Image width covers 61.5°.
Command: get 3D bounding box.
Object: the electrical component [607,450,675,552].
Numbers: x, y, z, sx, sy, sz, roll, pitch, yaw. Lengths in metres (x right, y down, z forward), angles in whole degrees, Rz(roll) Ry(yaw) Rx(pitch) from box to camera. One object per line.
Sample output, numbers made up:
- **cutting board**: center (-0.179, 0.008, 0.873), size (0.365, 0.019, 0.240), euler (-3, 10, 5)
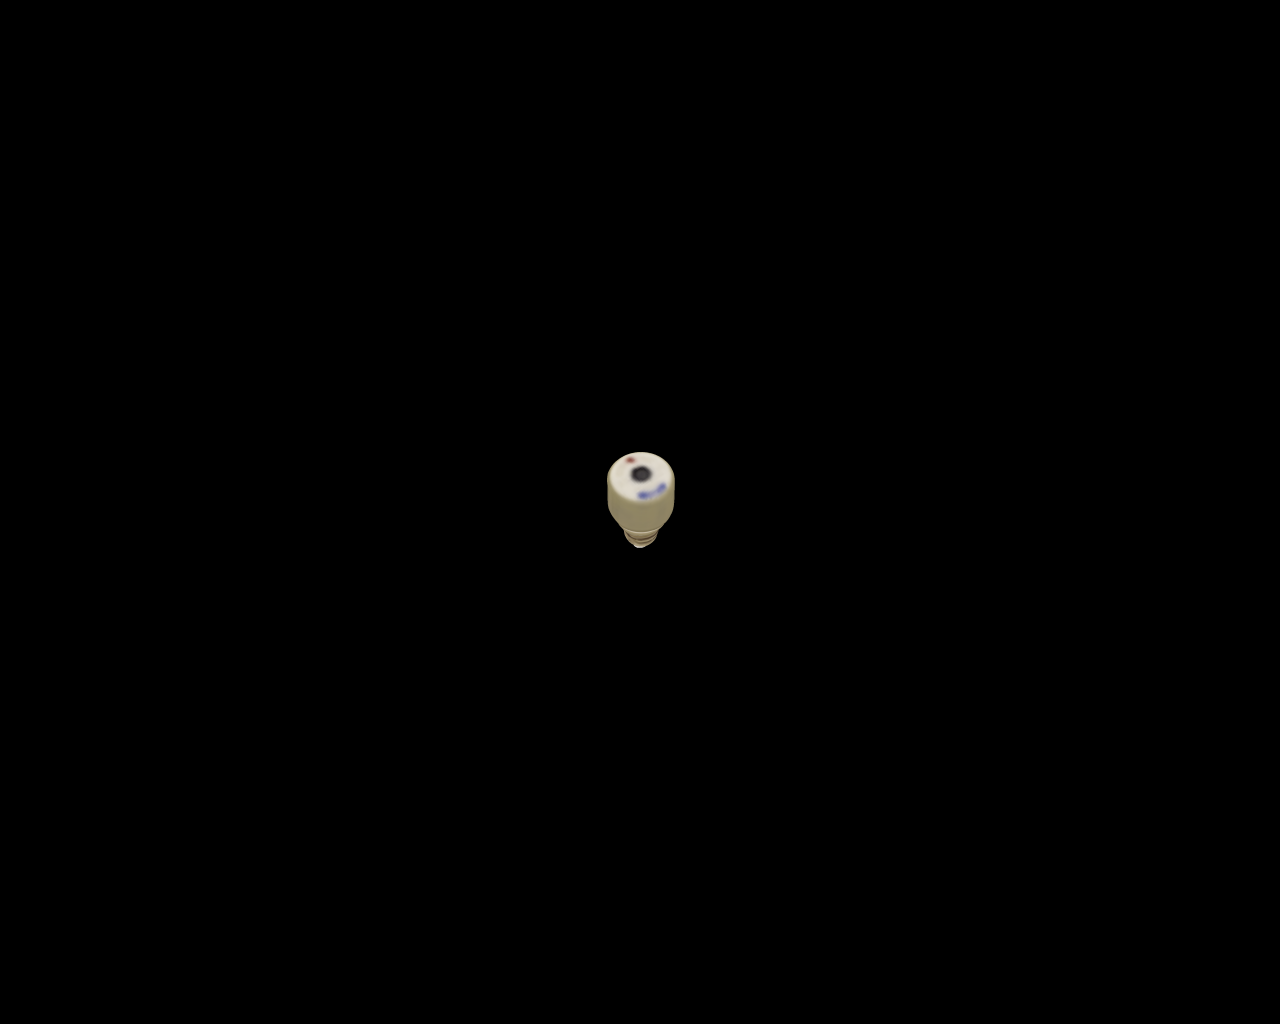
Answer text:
- **electrical component**: center (0.001, -0.003, 0.650), size (0.040, 0.040, 0.078), euler (0, -36, 0)
